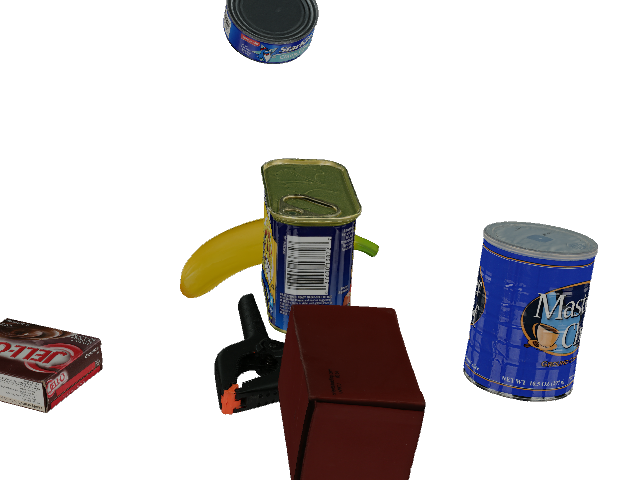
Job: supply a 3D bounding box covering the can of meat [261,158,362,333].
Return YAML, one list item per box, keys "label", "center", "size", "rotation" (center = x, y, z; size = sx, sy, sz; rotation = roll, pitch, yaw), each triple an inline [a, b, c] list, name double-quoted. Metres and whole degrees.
- label: "can of meat"
  center: [-0.009, 0.004, 0.688]
  size: [0.057, 0.084, 0.102]
  rotation: [0, 24, -7]

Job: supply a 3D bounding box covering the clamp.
- label: "clamp"
  center: [-0.042, 0.127, 1.142]
  size: [0.165, 0.036, 0.209]
  rotation: [14, 26, 12]

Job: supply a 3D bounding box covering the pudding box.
- label: "pudding box"
  center: [-0.274, 0.115, 0.993]
  size: [0.114, 0.039, 0.089]
  rotation: [7, 22, 22]

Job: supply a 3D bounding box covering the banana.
- label: "banana"
  center: [-0.053, 0.013, 0.903]
  size: [0.198, 0.037, 0.069]
  rotation: [-12, -50, 29]

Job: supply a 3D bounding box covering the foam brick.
- label: "foam brick"
  center: [0.012, 0.071, 0.487]
  size: [0.053, 0.051, 0.078]
  rotation: [4, 28, -9]

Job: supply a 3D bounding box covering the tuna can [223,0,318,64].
- label: "tuna can"
  center: [-0.047, -0.205, 0.987]
  size: [0.086, 0.086, 0.034]
  rotation: [0, -31, -13]

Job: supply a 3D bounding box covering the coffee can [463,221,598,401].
- label: "coffee can"
  center: [0.192, 0.063, 0.983]
  size: [0.103, 0.140, 0.103]
  rotation: [6, 16, -2]
